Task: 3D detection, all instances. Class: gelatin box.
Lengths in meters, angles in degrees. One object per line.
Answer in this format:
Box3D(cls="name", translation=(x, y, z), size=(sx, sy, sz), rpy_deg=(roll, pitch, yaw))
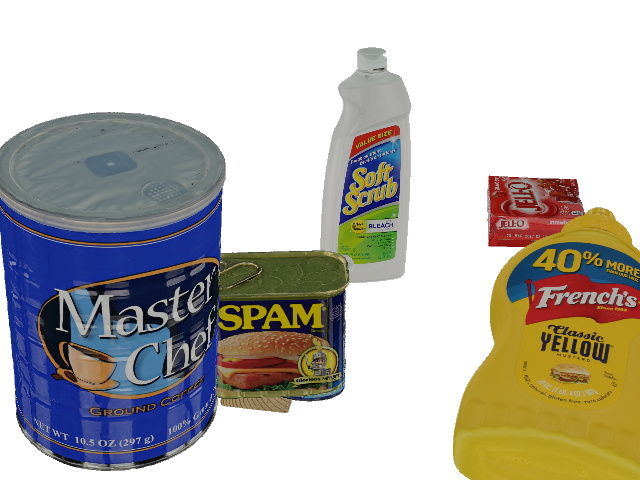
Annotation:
Box3D(cls="gelatin box", translation=(0.171, -0.024, 0.855), size=(0.073, 0.030, 0.089), rpy_deg=(2, 24, 8))

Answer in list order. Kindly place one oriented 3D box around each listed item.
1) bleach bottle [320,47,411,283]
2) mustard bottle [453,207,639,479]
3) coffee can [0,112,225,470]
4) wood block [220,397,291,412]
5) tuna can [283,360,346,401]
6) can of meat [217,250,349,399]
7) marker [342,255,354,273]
Box3D(cls="bleach bottle", translation=(0.045, -0.080, 1.144), size=(0.102, 0.251, 0.068), rpy_deg=(-3, 25, -5))
Box3D(cls="mustard bottle", translation=(0.135, 0.048, 0.556), size=(0.096, 0.058, 0.191), rpy_deg=(9, 42, 16))
Box3D(cls="coffee can", translation=(-0.099, 0.023, 0.512), size=(0.103, 0.140, 0.103), rpy_deg=(4, 32, -2))
Box3D(cls="wood block", translation=(-0.070, 0.143, 1.435), size=(0.091, 0.090, 0.206), rpy_deg=(6, 18, 4))
Box3D(cls="tuna can", translation=(-0.015, 0.147, 1.178), size=(0.086, 0.034, 0.086), rpy_deg=(2, 14, -1))
Box3D(cls="can of meat", translation=(-0.032, 0.057, 0.717), size=(0.102, 0.084, 0.057), rpy_deg=(-1, 27, -2))
Box3D(cls="marker", translation=(-0.001, 0.033, 0.947), size=(0.020, 0.020, 0.121), rpy_deg=(0, 10, 24))
